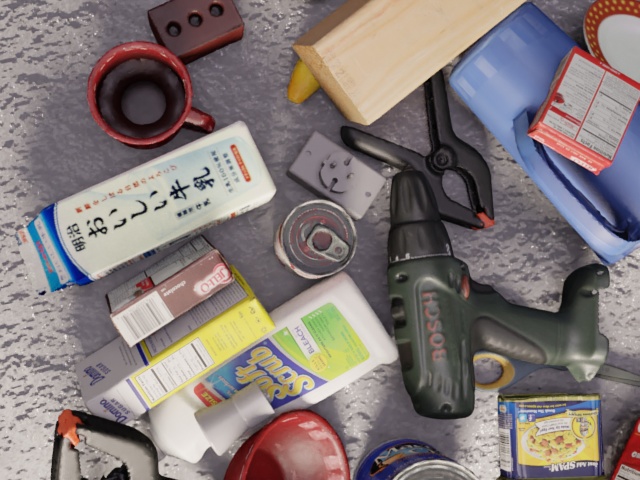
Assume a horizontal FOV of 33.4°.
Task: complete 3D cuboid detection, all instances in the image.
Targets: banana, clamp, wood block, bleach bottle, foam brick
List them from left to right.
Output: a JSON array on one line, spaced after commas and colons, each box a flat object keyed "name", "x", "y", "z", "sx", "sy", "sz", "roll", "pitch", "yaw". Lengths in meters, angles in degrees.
[{"name": "clamp", "x": -0.165, "y": 0.221, "z": 0.941, "sx": 0.164, "sy": 0.036, "sz": 0.210, "roll": -26, "pitch": 126, "yaw": -12}, {"name": "foam brick", "x": -0.118, "y": -0.203, "z": 1.008, "sx": 0.078, "sy": 0.051, "sz": 0.053, "roll": -27, "pitch": 90, "yaw": -7}, {"name": "bleach bottle", "x": -0.057, "y": 0.135, "z": 0.991, "sx": 0.250, "sy": 0.068, "sz": 0.102, "roll": -34, "pitch": 94, "yaw": -4}, {"name": "banana", "x": 0.051, "y": -0.197, "z": 1.033, "sx": 0.197, "sy": 0.037, "sz": 0.069, "roll": -22, "pitch": 87, "yaw": -7}, {"name": "wood block", "x": 0.088, "y": -0.205, "z": 0.976, "sx": 0.206, "sy": 0.091, "sz": 0.090, "roll": -38, "pitch": 106, "yaw": -4}, {"name": "clamp", "x": 0.101, "y": -0.075, "z": 1.031, "sx": 0.120, "sy": 0.039, "sz": 0.171, "roll": -30, "pitch": 91, "yaw": -5}]

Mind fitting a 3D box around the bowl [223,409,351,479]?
[{"name": "bowl", "x": -0.040, "y": 0.234, "z": 0.965, "sx": 0.055, "sy": 0.161, "sz": 0.162, "roll": -6, "pitch": 81, "yaw": 38}]

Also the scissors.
[{"name": "scissors", "x": 0.221, "y": 0.132, "z": 1.044, "sx": 0.201, "sy": 0.016, "sz": 0.096, "roll": 30, "pitch": 86, "yaw": -4}]

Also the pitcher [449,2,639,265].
[{"name": "pitcher", "x": 0.234, "y": -0.099, "z": 0.998, "sx": 0.145, "sy": 0.149, "sz": 0.243, "roll": -44, "pitch": 89, "yaw": -3}]

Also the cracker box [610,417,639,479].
[{"name": "cracker box", "x": 0.334, "y": 0.283, "z": 1.001, "sx": 0.164, "sy": 0.072, "sz": 0.213, "roll": 29, "pitch": 83, "yaw": -24}]

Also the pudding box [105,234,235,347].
[{"name": "pudding box", "x": -0.138, "y": 0.044, "z": 0.970, "sx": 0.113, "sy": 0.090, "sz": 0.039, "roll": -31, "pitch": 104, "yaw": -7}]

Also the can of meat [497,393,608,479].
[{"name": "can of meat", "x": 0.220, "y": 0.190, "z": 1.020, "sx": 0.102, "sy": 0.057, "sz": 0.084, "roll": -1, "pitch": 85, "yaw": -7}]

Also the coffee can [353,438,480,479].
[{"name": "coffee can", "x": 0.089, "y": 0.238, "z": 0.961, "sx": 0.102, "sy": 0.140, "sz": 0.103, "roll": 0, "pitch": 87, "yaw": -6}]

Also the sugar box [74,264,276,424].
[{"name": "sugar box", "x": -0.133, "y": 0.097, "z": 0.967, "sx": 0.176, "sy": 0.093, "sz": 0.048, "roll": -35, "pitch": 113, "yaw": -5}]

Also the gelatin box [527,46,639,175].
[{"name": "gelatin box", "x": 0.231, "y": -0.112, "z": 0.927, "sx": 0.073, "sy": 0.030, "sz": 0.089, "roll": 29, "pitch": 71, "yaw": -3}]

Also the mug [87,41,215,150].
[{"name": "mug", "x": -0.152, "y": -0.125, "z": 0.984, "sx": 0.117, "sy": 0.081, "sz": 0.093, "roll": 18, "pitch": 85, "yaw": -5}]

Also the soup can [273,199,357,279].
[{"name": "soup can", "x": -0.006, "y": 0.001, "z": 0.983, "sx": 0.068, "sy": 0.102, "sz": 0.068, "roll": 0, "pitch": 86, "yaw": -6}]
